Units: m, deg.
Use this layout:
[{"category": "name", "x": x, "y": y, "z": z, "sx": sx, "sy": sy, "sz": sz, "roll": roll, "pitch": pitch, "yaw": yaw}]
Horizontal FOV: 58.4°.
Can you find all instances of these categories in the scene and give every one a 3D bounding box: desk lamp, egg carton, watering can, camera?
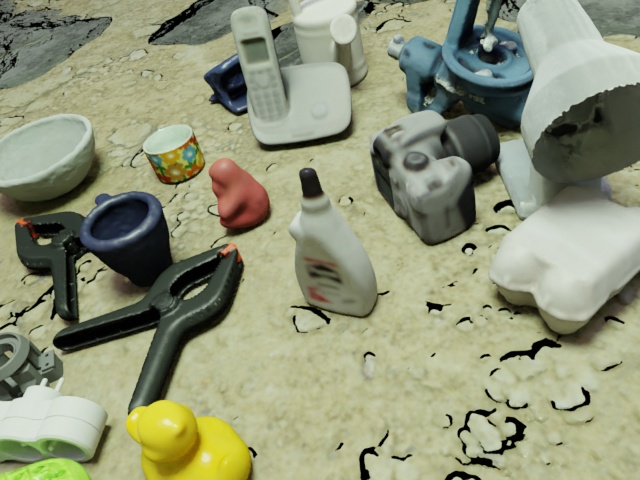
[{"category": "desk lamp", "x": 0.235, "y": -0.116, "z": 0.554, "sx": 0.118, "sy": 0.214, "sz": 0.203, "roll": -11, "pitch": 43, "yaw": 5}, {"category": "egg carton", "x": 0.235, "y": 0.013, "z": 0.527, "sx": 0.150, "sy": 0.069, "sz": 0.107, "roll": -36, "pitch": 46, "yaw": -20}, {"category": "watering can", "x": 0.013, "y": -0.329, "z": 0.854, "sx": 0.101, "sy": 0.194, "sz": 0.172, "roll": -37, "pitch": 47, "yaw": -21}, {"category": "camera", "x": 0.137, "y": -0.091, "z": 0.641, "sx": 0.137, "sy": 0.101, "sz": 0.143, "roll": -23, "pitch": 43, "yaw": -8}]

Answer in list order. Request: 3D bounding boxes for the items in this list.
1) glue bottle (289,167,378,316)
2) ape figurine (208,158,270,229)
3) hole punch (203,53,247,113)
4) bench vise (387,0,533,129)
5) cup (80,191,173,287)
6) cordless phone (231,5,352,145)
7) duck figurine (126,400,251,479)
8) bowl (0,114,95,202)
[{"category": "glue bottle", "x": 0.005, "y": 0.002, "z": 0.530, "sx": 0.078, "sy": 0.173, "sz": 0.037, "roll": 7, "pitch": 48, "yaw": 23}, {"category": "ape figurine", "x": -0.104, "y": -0.060, "z": 0.686, "sx": 0.076, "sy": 0.092, "sz": 0.078, "roll": 4, "pitch": 47, "yaw": 21}, {"category": "hole punch", "x": -0.128, "y": -0.268, "z": 0.909, "sx": 0.109, "sy": 0.091, "sz": 0.100, "roll": -34, "pitch": 46, "yaw": -18}, {"category": "bench vise", "x": 0.170, "y": -0.239, "z": 0.697, "sx": 0.206, "sy": 0.220, "sz": 0.121, "roll": 4, "pitch": 47, "yaw": 21}, {"category": "cup", "x": -0.215, "y": 0.001, "z": 0.653, "sx": 0.092, "sy": 0.095, "sz": 0.117, "roll": -36, "pitch": 47, "yaw": -20}, {"category": "cordless phone", "x": -0.038, "y": -0.224, "z": 0.768, "sx": 0.147, "sy": 0.185, "sz": 0.094, "roll": -8, "pitch": 43, "yaw": 8}, {"category": "duck figurine", "x": -0.110, "y": 0.165, "z": 0.460, "sx": 0.104, "sy": 0.086, "sz": 0.077, "roll": 11, "pitch": 49, "yaw": 26}, {"category": "bowl", "x": -0.397, "y": -0.109, "z": 0.835, "sx": 0.167, "sy": 0.075, "sz": 0.167, "roll": -8, "pitch": 43, "yaw": 8}]
